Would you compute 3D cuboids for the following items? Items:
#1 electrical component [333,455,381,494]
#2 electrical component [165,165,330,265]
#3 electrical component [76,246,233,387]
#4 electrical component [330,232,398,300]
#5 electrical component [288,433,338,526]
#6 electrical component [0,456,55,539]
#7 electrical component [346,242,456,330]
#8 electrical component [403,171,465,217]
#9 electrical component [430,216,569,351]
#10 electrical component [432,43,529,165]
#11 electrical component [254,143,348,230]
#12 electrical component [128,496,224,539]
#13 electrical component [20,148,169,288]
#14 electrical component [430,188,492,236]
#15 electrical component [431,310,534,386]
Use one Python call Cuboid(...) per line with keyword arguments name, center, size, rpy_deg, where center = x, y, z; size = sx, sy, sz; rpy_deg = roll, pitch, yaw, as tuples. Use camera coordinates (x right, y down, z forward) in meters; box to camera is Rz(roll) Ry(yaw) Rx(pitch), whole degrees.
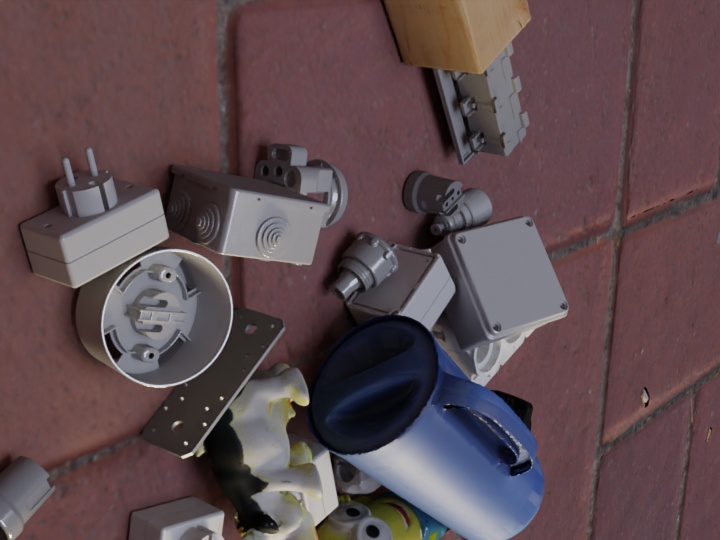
Cuboid(name="electrical component", center=(0.005, 0.192, 1.026), size=(0.062, 0.043, 0.043), rpy_deg=(17, 88, -53))
Cuboid(name="electrical component", center=(-0.085, -0.039, 0.789), size=(0.100, 0.100, 0.048), rpy_deg=(7, 101, -41))
Cuboid(name="electrical component", center=(-0.148, 0.030, 0.762), size=(0.099, 0.064, 0.099), rpy_deg=(-21, 118, -47))
Cuboid(name="electrical component", center=(0.000, 0.000, 0.957), size=(0.062, 0.048, 0.048), rpy_deg=(-46, 134, -23))
Cuboid(name="electrical component", center=(-0.064, 0.194, 0.936), size=(0.077, 0.047, 0.065), rpy_deg=(-35, 127, -40))
Cuboid(name="electrical component", center=(-0.232, 0.152, 0.718), size=(0.046, 0.040, 0.040), rpy_deg=(-49, 136, -39))
Cuboid(name="electrical component", center=(0.044, 0.022, 1.003), size=(0.096, 0.062, 0.061), rpy_deg=(-55, 138, -25))
Cuboid(name="electrical component", center=(0.071, -0.071, 1.019), size=(0.040, 0.046, 0.040), rpy_deg=(-22, 118, -47))
Cuboid(name="electrical component", center=(0.133, 0.012, 1.050), size=(0.109, 0.056, 0.108), rpy_deg=(-14, 78, -34))
Cuboid(name="electrical component", center=(0.115, -0.170, 1.028), size=(0.078, 0.063, 0.121), rpy_deg=(-48, 135, -31))
Cuboid(name="electrical component", center=(-0.047, -0.061, 0.865), size=(0.057, 0.058, 0.078), rpy_deg=(-3, 104, -48))
Cuboid(name="electrical component", center=(-0.131, 0.216, 0.835), size=(0.066, 0.077, 0.047), rpy_deg=(-3, 104, -51))
Cuboid(name="electrical component", center=(-0.179, -0.042, 0.712), size=(0.083, 0.047, 0.075), rpy_deg=(-34, 127, -41))
Cuboid(name="electrical component", center=(0.098, -0.053, 1.064), size=(0.078, 0.040, 0.040), rpy_deg=(-30, 124, -43))
Cuboid(name="electrical component", center=(0.136, 0.048, 1.129), size=(0.150, 0.062, 0.089), rpy_deg=(-42, 132, -36))
